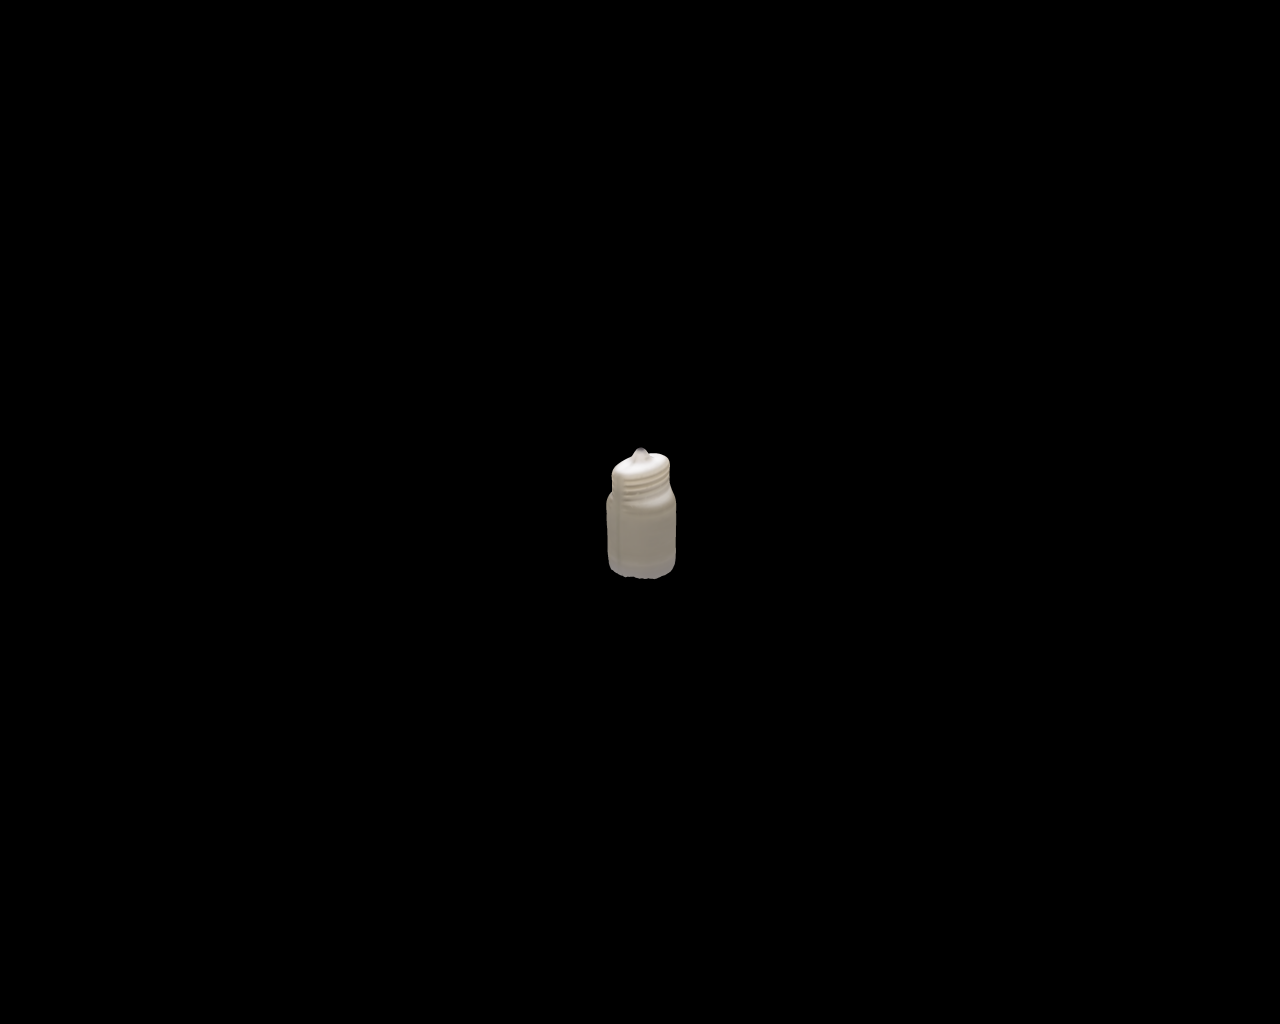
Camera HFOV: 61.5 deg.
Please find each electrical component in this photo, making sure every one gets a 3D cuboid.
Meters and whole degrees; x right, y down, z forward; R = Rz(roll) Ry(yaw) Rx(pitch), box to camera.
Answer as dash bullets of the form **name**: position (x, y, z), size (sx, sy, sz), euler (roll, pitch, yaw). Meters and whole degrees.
- **electrical component**: position (0.001, -0.003, 0.650), size (0.043, 0.080, 0.043), euler (0, 25, 0)
